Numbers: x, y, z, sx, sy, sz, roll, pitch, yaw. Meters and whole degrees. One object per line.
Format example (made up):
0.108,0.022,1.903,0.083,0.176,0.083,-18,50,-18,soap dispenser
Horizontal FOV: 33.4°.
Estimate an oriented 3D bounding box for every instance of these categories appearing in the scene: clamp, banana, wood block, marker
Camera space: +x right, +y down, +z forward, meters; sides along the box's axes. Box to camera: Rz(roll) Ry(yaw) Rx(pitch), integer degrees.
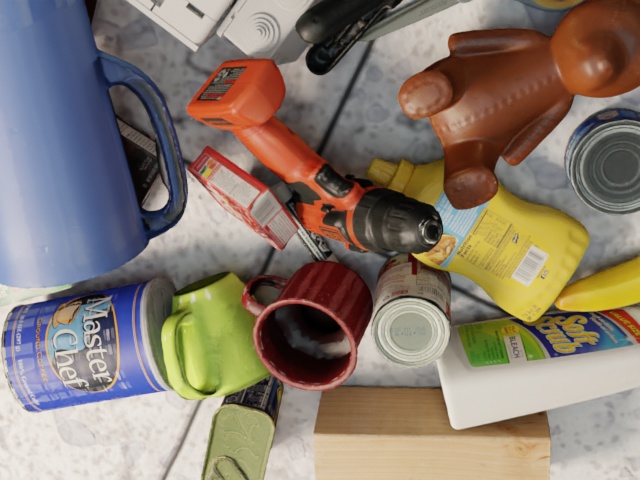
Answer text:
0.046,-0.195,0.839,0.171,0.120,0.039,-39,90,-9,clamp
0.294,0.013,0.903,0.198,0.037,0.069,-35,129,20,banana
0.102,0.194,0.977,0.206,0.090,0.091,-1,111,7,wood block
-0.006,0.001,0.954,0.020,0.020,0.121,-31,104,17,marker

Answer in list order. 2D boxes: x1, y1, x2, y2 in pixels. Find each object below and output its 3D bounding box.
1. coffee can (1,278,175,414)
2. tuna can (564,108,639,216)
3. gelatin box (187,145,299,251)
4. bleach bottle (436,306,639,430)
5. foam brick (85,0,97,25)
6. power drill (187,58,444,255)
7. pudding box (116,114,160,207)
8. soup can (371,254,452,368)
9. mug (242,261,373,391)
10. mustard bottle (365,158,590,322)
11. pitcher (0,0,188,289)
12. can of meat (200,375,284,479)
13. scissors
-0.202,0.097,0.972,0.140,0.102,0.103,-11,109,11,coffee can
0.248,-0.064,0.888,0.086,0.033,0.086,2,111,6,tuna can
-0.063,-0.033,0.899,0.073,0.089,0.030,36,82,26,gelatin box
0.228,0.095,0.928,0.251,0.102,0.068,-13,119,5,bleach bottle
-0.216,-0.201,0.886,0.053,0.051,0.078,19,112,-2,foam brick
-0.005,-0.059,0.834,0.187,0.185,0.057,45,74,-27,power drill
-0.196,-0.055,0.946,0.090,0.039,0.114,32,112,-5,pudding box
0.080,0.058,0.921,0.068,0.102,0.068,2,111,6,soup can
-0.012,0.066,0.930,0.117,0.081,0.093,24,123,6,mug
0.125,-0.015,0.910,0.191,0.058,0.096,29,108,-5,mustard bottle
-0.210,-0.095,0.840,0.145,0.149,0.243,12,120,40,pitcher
-0.070,0.179,0.997,0.057,0.084,0.102,13,112,2,can of meat
0.136,-0.192,0.863,0.202,0.016,0.096,-38,102,19,scissors
